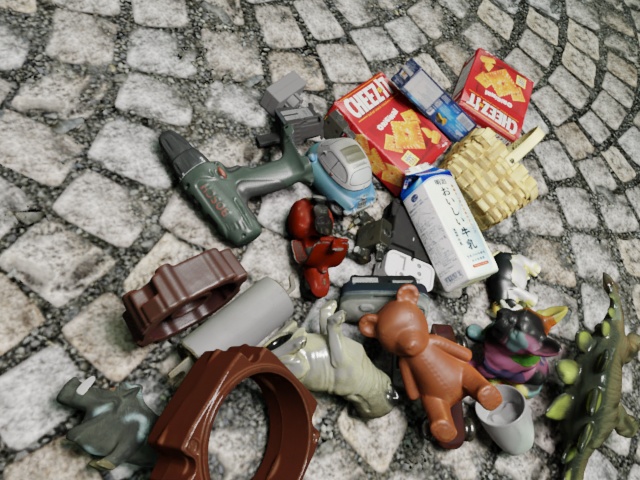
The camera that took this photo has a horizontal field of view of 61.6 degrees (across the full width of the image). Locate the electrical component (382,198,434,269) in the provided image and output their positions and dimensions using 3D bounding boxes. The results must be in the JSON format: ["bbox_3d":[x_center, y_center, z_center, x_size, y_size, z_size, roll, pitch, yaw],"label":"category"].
[{"bbox_3d":[0.179,-0.001,1.003,0.134,0.058,0.115,19,62,-14],"label":"electrical component"}]

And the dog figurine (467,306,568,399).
[{"bbox_3d":[0.344,0.183,0.892,0.191,0.219,0.108,31,61,-7],"label":"dog figurine"}]

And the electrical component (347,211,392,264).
[{"bbox_3d":[0.085,-0.004,0.958,0.045,0.078,0.102,33,58,-30],"label":"electrical component"}]

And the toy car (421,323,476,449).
[{"bbox_3d":[0.207,0.242,0.900,0.089,0.053,0.202,6,68,-21],"label":"toy car"}]

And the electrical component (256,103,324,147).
[{"bbox_3d":[-0.059,-0.208,0.986,0.119,0.047,0.075,-11,41,-13],"label":"electrical component"}]

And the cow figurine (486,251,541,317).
[{"bbox_3d":[0.359,0.099,1.027,0.098,0.068,0.167,26,55,-4],"label":"cow figurine"}]

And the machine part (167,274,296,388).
[{"bbox_3d":[-0.122,0.131,0.794,0.079,0.079,0.243,49,56,4],"label":"machine part"}]

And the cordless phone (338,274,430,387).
[{"bbox_3d":[0.103,0.152,0.881,0.147,0.089,0.184,0,101,4],"label":"cordless phone"}]

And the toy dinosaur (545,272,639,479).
[{"bbox_3d":[0.465,0.285,0.927,0.198,0.105,0.471,15,81,-41],"label":"toy dinosaur"}]

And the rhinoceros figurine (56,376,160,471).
[{"bbox_3d":[-0.247,0.240,0.688,0.190,0.073,0.112,28,59,-10],"label":"rhinoceros figurine"}]

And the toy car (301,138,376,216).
[{"bbox_3d":[0.039,-0.127,0.966,0.109,0.102,0.162,-22,65,-30],"label":"toy car"}]

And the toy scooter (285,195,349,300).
[{"bbox_3d":[-0.002,-0.003,0.877,0.075,0.135,0.184,1,65,-22],"label":"toy scooter"}]

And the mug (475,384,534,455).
[{"bbox_3d":[0.307,0.301,0.898,0.081,0.110,0.107,-31,116,-6],"label":"mug"}]

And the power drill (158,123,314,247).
[{"bbox_3d":[-0.128,-0.120,0.892,0.207,0.086,0.232,-27,83,-22],"label":"power drill"}]

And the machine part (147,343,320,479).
[{"bbox_3d":[-0.099,0.253,0.688,0.200,0.087,0.201,53,47,-28],"label":"machine part"}]

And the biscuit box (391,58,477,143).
[{"bbox_3d":[0.236,-0.280,1.101,0.202,0.059,0.063,32,23,-34],"label":"biscuit box"}]

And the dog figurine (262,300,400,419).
[{"bbox_3d":[0.012,0.212,0.813,0.172,0.121,0.190,-26,99,5],"label":"dog figurine"}]

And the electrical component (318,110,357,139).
[{"bbox_3d":[0.027,-0.217,1.035,0.094,0.063,0.021,48,57,5],"label":"electrical component"}]

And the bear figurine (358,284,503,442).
[{"bbox_3d":[0.155,0.172,0.787,0.120,0.132,0.195,-36,110,4],"label":"bear figurine"}]

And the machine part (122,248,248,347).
[{"bbox_3d":[-0.186,0.077,0.740,0.179,0.179,0.056,-27,76,-32],"label":"machine part"}]
